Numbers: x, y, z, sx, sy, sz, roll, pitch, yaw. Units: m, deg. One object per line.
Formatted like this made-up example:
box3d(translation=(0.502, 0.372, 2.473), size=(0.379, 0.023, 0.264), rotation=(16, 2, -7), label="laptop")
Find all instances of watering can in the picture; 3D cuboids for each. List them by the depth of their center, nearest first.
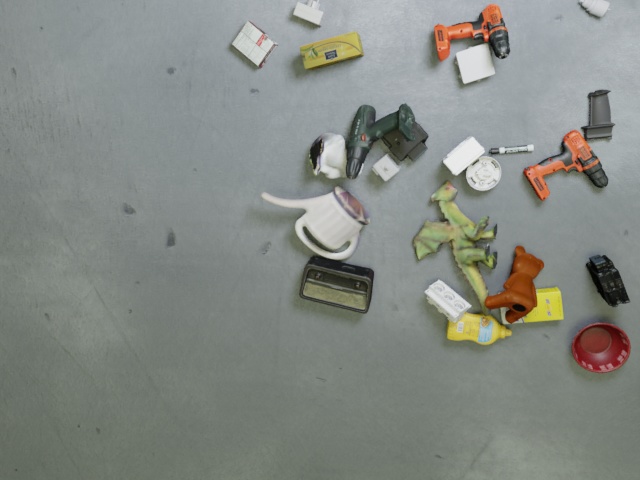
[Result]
box3d(translation=(0.005, -0.080, 1.587), size=(0.222, 0.106, 0.344), rotation=(-41, 111, 19), label="watering can")

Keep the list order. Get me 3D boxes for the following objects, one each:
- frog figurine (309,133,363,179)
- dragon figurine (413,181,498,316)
box3d(translation=(0.053, -0.254, 1.572), size=(0.159, 0.123, 0.137), rotation=(2, 98, -26), label="frog figurine")
box3d(translation=(0.405, 0.026, 1.566), size=(0.243, 0.123, 0.406), rotation=(5, 102, 28), label="dragon figurine")
